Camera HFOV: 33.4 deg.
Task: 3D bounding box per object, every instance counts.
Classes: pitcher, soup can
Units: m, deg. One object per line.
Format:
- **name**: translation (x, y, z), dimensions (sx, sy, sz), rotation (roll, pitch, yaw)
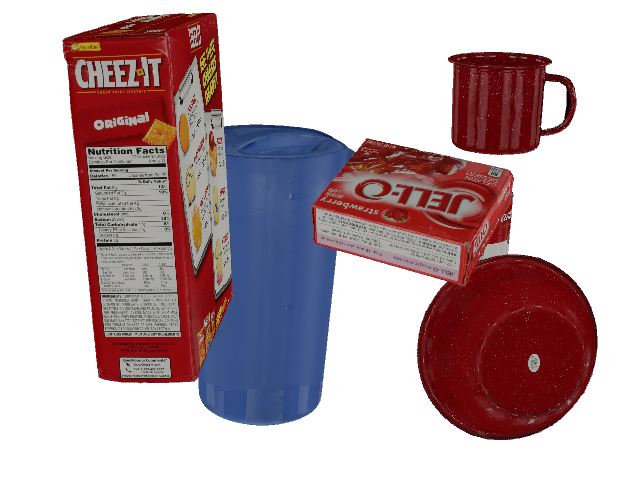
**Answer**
- **pitcher**: translation (-0.059, 0.028, 0.900), dimensions (0.149, 0.243, 0.144), rotation (11, 19, 26)
- **soup can**: translation (0.191, -0.009, 1.269), dimensions (0.068, 0.102, 0.068), rotation (0, 23, 0)

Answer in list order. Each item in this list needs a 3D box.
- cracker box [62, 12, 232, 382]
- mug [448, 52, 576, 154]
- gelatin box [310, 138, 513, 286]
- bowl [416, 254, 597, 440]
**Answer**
- **cracker box**: translation (-0.107, -0.035, 0.702), dimensions (0.072, 0.214, 0.164), rotation (-2, 16, 5)
- **mug**: translation (0.174, -0.125, 0.974), dimensions (0.117, 0.081, 0.093), rotation (4, 18, 13)
- **gelatin box**: translation (0.050, -0.018, 0.573), dimensions (0.089, 0.030, 0.073), rotation (15, 40, 21)
- **bowl**: translation (0.165, 0.095, 0.882), dimensions (0.162, 0.162, 0.055), rotation (0, 7, -11)
